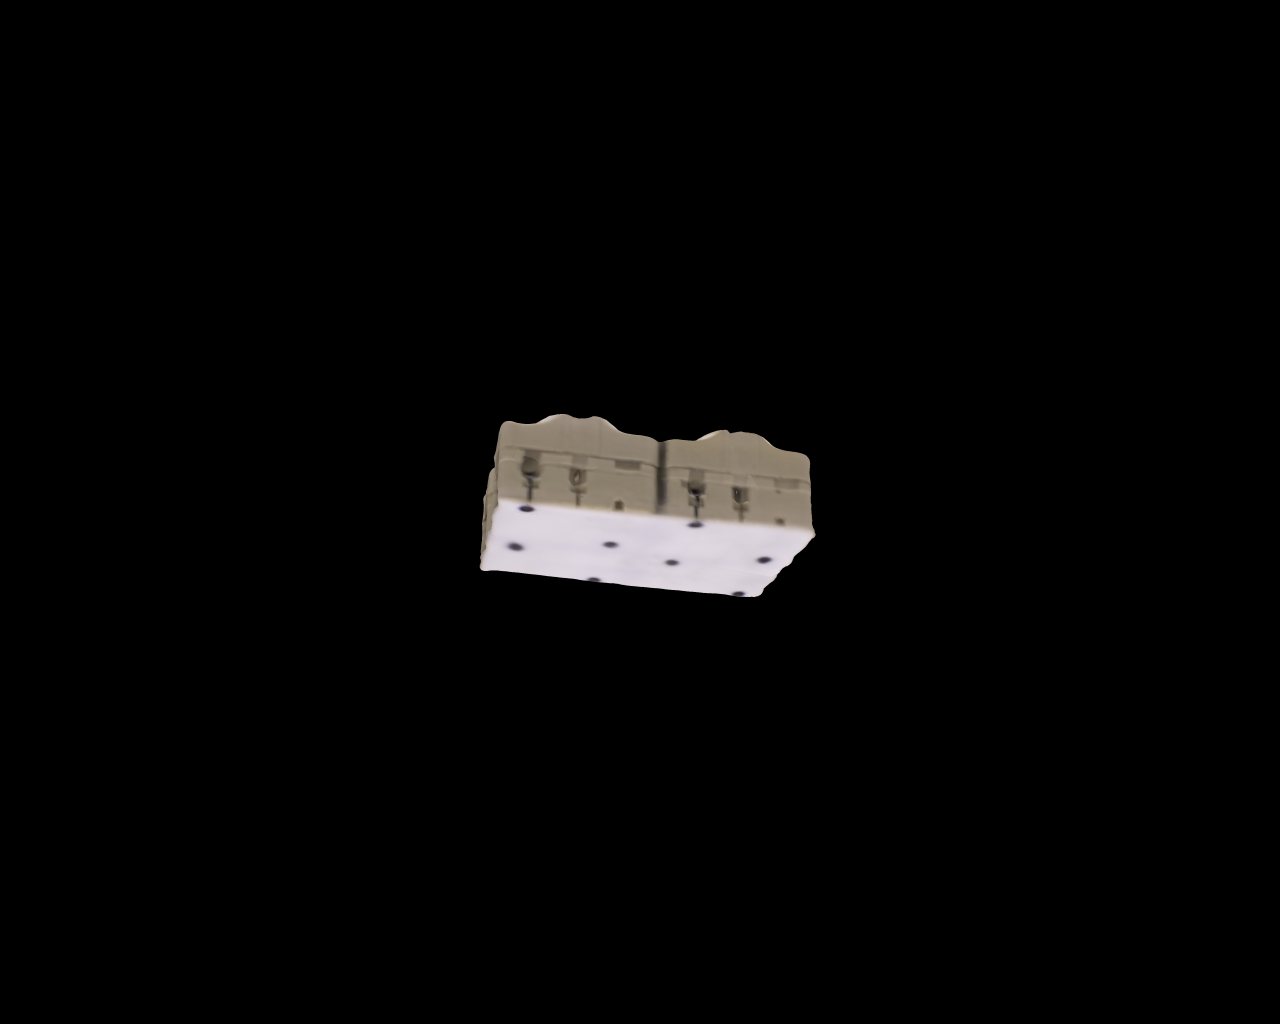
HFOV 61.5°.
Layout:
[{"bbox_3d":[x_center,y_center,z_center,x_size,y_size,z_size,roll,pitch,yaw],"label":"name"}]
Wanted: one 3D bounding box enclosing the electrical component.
[{"bbox_3d":[0.001,-0.003,0.650,0.186,0.060,0.105,6,-28,-12],"label":"electrical component"}]
